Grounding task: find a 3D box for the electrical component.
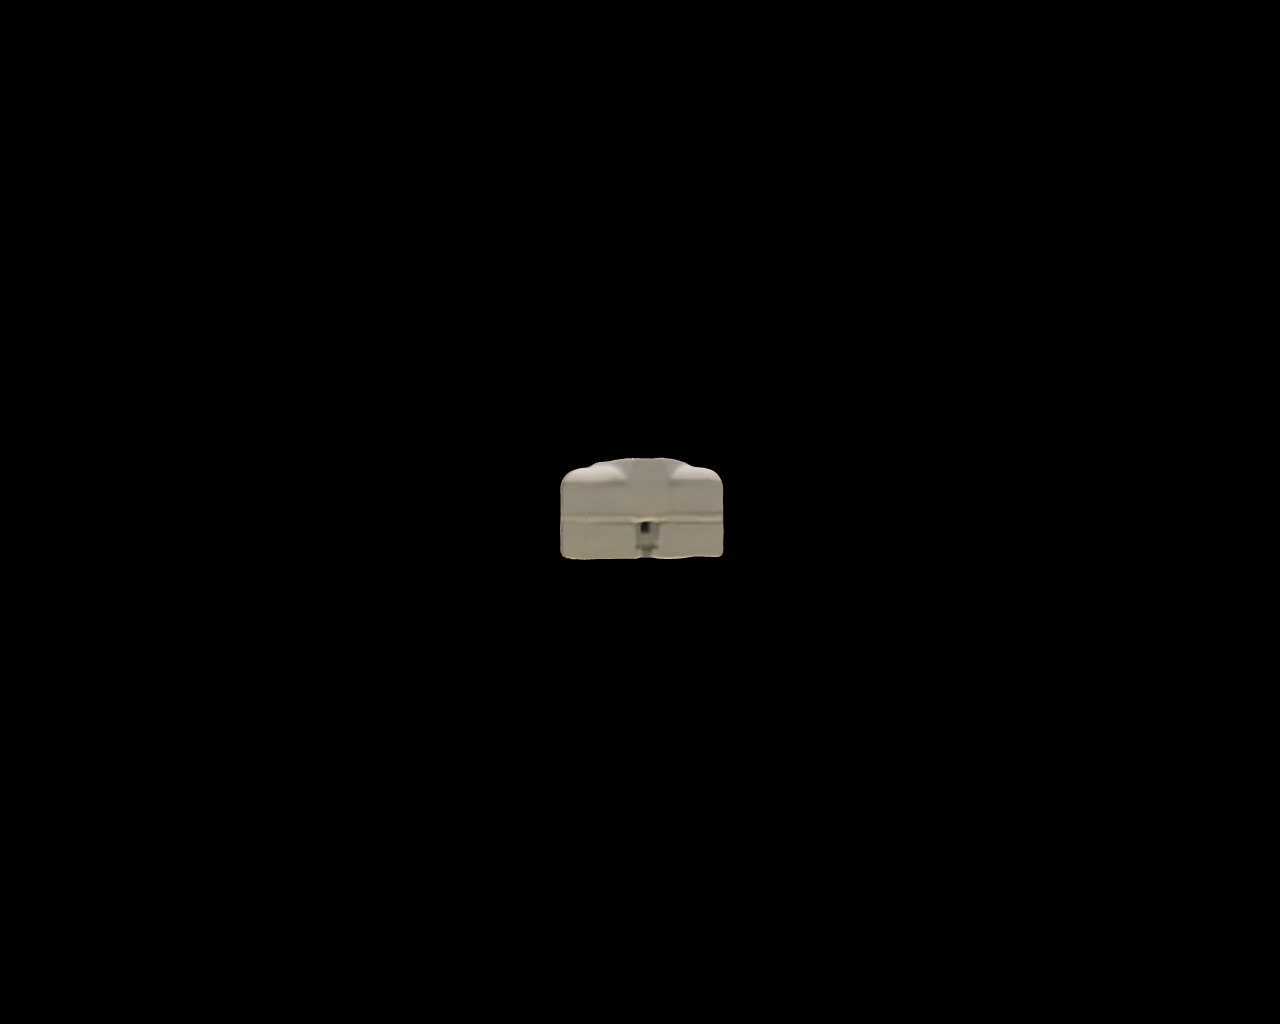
[{"bbox_3d":[0.001,-0.003,0.650,0.095,0.059,0.053,0,0,-9],"label":"electrical component"}]
